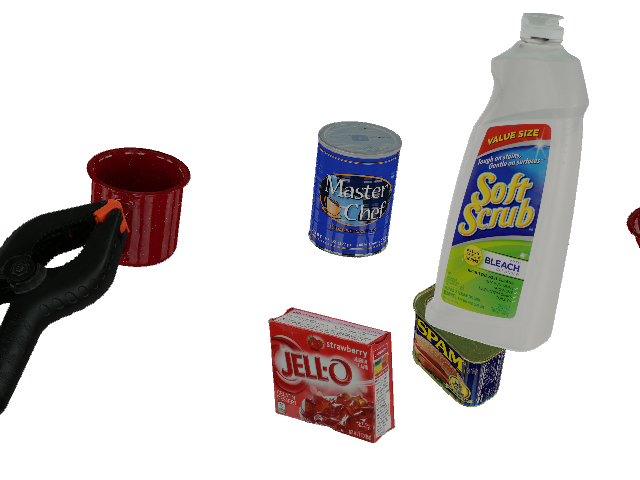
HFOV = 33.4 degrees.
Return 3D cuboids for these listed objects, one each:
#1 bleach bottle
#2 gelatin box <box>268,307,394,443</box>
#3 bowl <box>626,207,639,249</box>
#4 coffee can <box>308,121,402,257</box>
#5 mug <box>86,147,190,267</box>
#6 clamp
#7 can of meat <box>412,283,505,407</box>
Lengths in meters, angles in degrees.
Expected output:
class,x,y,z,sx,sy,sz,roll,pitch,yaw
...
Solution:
class,x,y,z,sx,sy,sz,roll,pitch,yaw
bleach bottle,0.145,-0.047,0.817,0.103,0.251,0.067,16,21,32
gelatin box,0.007,0.092,0.737,0.089,0.073,0.030,11,23,35
bowl,0.406,0.007,1.130,0.162,0.055,0.162,-3,23,1
coffee can,0.042,-0.064,1.326,0.103,0.140,0.103,5,28,-3
mug,-0.171,-0.023,0.970,0.093,0.081,0.117,11,29,1
clamp,-0.199,0.029,0.682,0.120,0.039,0.171,28,53,18
can of meat,0.136,0.105,1.058,0.057,0.084,0.102,-29,53,-23
